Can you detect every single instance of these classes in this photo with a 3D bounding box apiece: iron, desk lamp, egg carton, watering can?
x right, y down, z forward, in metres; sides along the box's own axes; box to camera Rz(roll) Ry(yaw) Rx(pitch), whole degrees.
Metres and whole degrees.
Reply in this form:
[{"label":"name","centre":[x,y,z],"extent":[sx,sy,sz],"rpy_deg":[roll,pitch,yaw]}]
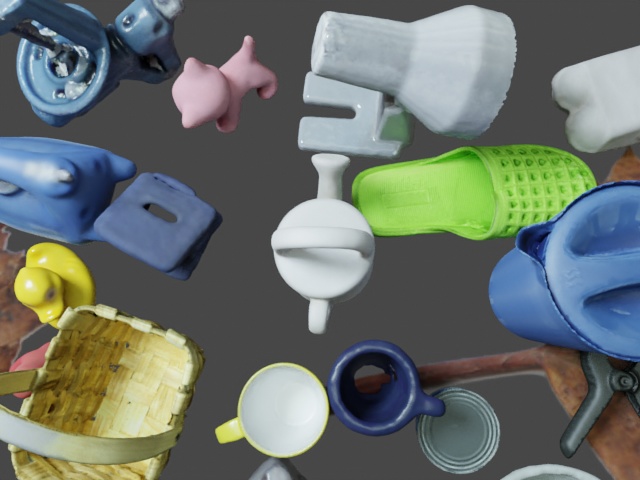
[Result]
[{"label":"iron","centre":[-0.348,-0.075,0.629],"extent":[0.258,0.141,0.119],"rpy_deg":[12,82,5]},{"label":"desk lamp","centre":[0.072,-0.155,0.583],"extent":[0.203,0.213,0.118],"rpy_deg":[5,81,4]},{"label":"egg carton","centre":[0.342,-0.158,0.643],"extent":[0.150,0.069,0.107],"rpy_deg":[-17,80,0]},{"label":"watering can","centre":[0.003,0.002,0.571],"extent":[0.101,0.194,0.173],"rpy_deg":[-17,80,0]}]

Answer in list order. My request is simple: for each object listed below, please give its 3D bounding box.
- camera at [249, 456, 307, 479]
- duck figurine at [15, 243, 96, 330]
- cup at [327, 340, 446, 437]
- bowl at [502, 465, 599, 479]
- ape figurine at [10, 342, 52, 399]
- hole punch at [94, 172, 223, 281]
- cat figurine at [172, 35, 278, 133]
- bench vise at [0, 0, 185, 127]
[{"label":"camera","centre":[-0.046,0.315,0.570],"extent":[0.137,0.101,0.143],"rpy_deg":[-43,81,-4]},{"label":"duck figurine","centre":[-0.303,0.049,0.634],"extent":[0.077,0.086,0.104],"rpy_deg":[-26,80,-1]},{"label":"cup","centre":[0.068,0.153,0.593],"extent":[0.117,0.095,0.092],"rpy_deg":[16,82,6]},{"label":"bowl","centre":[0.225,0.304,0.571],"extent":[0.167,0.075,0.167],"rpy_deg":[0,81,3]},{"label":"ape figurine","centre":[-0.299,0.147,0.615],"extent":[0.077,0.092,0.076],"rpy_deg":[35,84,8]},{"label":"hole punch","centre":[-0.177,-0.021,0.637],"extent":[0.108,0.091,0.101],"rpy_deg":[28,83,7]},{"label":"cat figurine","centre":[-0.114,-0.176,0.645],"extent":[0.067,0.118,0.128],"rpy_deg":[43,85,9]},{"label":"bench vise","centre":[-0.256,-0.226,0.609],"extent":[0.121,0.220,0.207],"rpy_deg":[41,85,9]}]
